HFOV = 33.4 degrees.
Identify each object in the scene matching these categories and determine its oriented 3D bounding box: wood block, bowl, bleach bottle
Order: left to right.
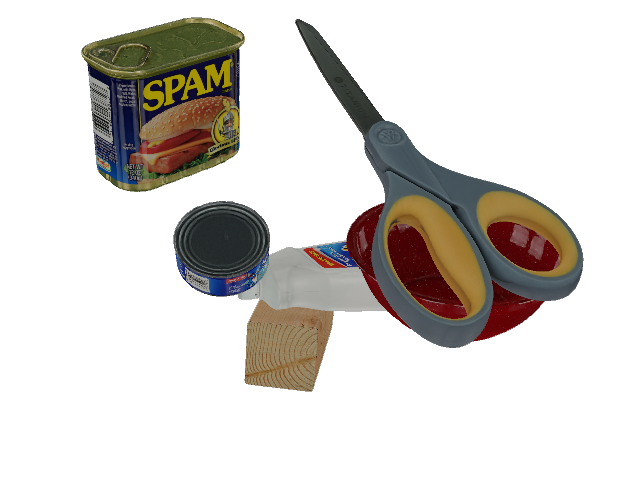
[{"bbox_3d":[-0.037,0.114,1.431,0.091,0.090,0.206,6,19,5],"label":"wood block"},{"bbox_3d":[0.039,0.039,1.118,0.250,0.068,0.103,-6,30,-13],"label":"bleach bottle"},{"bbox_3d":[0.098,0.026,0.778,0.162,0.055,0.162,2,30,-1],"label":"bowl"}]

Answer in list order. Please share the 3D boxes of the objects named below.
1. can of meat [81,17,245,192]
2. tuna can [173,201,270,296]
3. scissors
[{"bbox_3d":[-0.098,-0.088,0.685,0.101,0.084,0.058,-24,40,-36],"label":"can of meat"},{"bbox_3d":[-0.088,0.008,0.958,0.086,0.086,0.034,0,-38,-2],"label":"tuna can"},{"bbox_3d":[0.050,-0.037,0.472,0.096,0.202,0.016,-1,-42,-12],"label":"scissors"}]
